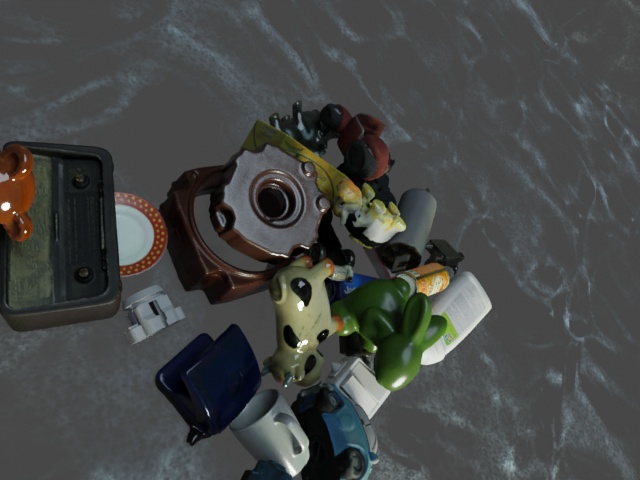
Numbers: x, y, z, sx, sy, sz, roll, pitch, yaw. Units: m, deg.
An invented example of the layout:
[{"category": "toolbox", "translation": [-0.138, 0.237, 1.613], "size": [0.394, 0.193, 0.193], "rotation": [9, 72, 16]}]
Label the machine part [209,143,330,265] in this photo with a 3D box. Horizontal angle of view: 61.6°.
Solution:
[{"category": "machine part", "translation": [-0.072, -0.054, 0.788], "size": [0.179, 0.056, 0.179], "rotation": [8, 75, -29]}]

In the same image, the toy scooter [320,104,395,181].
[{"category": "toy scooter", "translation": [0.087, -0.186, 1.019], "size": [0.135, 0.075, 0.184], "rotation": [-2, 53, -43]}]

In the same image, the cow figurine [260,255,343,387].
[{"category": "cow figurine", "translation": [-0.032, 0.132, 0.798], "size": [0.127, 0.086, 0.194], "rotation": [-23, 115, -39]}]

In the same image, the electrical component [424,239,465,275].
[{"category": "electrical component", "translation": [0.259, 0.038, 1.145], "size": [0.102, 0.045, 0.078], "rotation": [-5, 41, -42]}]

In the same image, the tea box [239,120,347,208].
[{"category": "tea box", "translation": [-0.043, -0.129, 0.926], "size": [0.098, 0.068, 0.169], "rotation": [35, 4, 43]}]

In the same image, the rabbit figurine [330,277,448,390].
[{"category": "rabbit figurine", "translation": [0.117, 0.149, 0.833], "size": [0.121, 0.159, 0.170], "rotation": [46, 18, -38]}]

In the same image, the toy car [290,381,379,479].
[{"category": "toy car", "translation": [0.028, 0.288, 0.785], "size": [0.103, 0.109, 0.162], "rotation": [5, 59, -43]}]

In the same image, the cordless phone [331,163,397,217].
[{"category": "cordless phone", "translation": [0.090, -0.113, 1.085], "size": [0.146, 0.089, 0.184], "rotation": [36, 38, -16]}]

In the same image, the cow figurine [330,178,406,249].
[{"category": "cow figurine", "translation": [0.069, -0.045, 0.947], "size": [0.167, 0.098, 0.068], "rotation": [29, 29, -40]}]

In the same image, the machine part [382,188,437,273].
[{"category": "machine part", "translation": [0.175, -0.022, 1.046], "size": [0.079, 0.079, 0.243], "rotation": [39, 46, -15]}]

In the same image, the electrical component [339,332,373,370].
[{"category": "electrical component", "translation": [0.064, 0.179, 0.926], "size": [0.063, 0.021, 0.094], "rotation": [16, 56, -31]}]

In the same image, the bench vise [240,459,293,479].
[{"category": "bench vise", "translation": [-0.054, 0.402, 0.644], "size": [0.240, 0.129, 0.224], "rotation": [34, 49, -10]}]

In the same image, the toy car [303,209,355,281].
[{"category": "toy car", "translation": [-0.002, -0.003, 0.915], "size": [0.073, 0.056, 0.202], "rotation": [12, 35, -32]}]

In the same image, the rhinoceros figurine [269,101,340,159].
[{"category": "rhinoceros figurine", "translation": [-0.033, -0.202, 1.028], "size": [0.190, 0.073, 0.112], "rotation": [-30, 85, -44]}]

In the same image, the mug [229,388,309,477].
[{"category": "mug", "translation": [-0.054, 0.268, 0.733], "size": [0.107, 0.110, 0.081], "rotation": [59, 42, -14]}]

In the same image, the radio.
[{"category": "radio", "translation": [-0.325, -0.008, 0.678], "size": [0.131, 0.073, 0.229], "rotation": [-2, 68, -24]}]

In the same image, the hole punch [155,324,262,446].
[{"category": "hole punch", "translation": [-0.138, 0.187, 0.722], "size": [0.115, 0.092, 0.142], "rotation": [53, 43, -7]}]

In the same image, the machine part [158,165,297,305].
[{"category": "machine part", "translation": [-0.134, -0.015, 0.838], "size": [0.201, 0.087, 0.201], "rotation": [-13, 74, -43]}]

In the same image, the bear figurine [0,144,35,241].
[{"category": "bear figurine", "translation": [-0.409, -0.069, 0.588], "size": [0.196, 0.120, 0.132], "rotation": [27, 26, 30]}]

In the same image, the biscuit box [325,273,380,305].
[{"category": "biscuit box", "translation": [0.098, 0.107, 0.965], "size": [0.202, 0.063, 0.059], "rotation": [14, 56, -32]}]
